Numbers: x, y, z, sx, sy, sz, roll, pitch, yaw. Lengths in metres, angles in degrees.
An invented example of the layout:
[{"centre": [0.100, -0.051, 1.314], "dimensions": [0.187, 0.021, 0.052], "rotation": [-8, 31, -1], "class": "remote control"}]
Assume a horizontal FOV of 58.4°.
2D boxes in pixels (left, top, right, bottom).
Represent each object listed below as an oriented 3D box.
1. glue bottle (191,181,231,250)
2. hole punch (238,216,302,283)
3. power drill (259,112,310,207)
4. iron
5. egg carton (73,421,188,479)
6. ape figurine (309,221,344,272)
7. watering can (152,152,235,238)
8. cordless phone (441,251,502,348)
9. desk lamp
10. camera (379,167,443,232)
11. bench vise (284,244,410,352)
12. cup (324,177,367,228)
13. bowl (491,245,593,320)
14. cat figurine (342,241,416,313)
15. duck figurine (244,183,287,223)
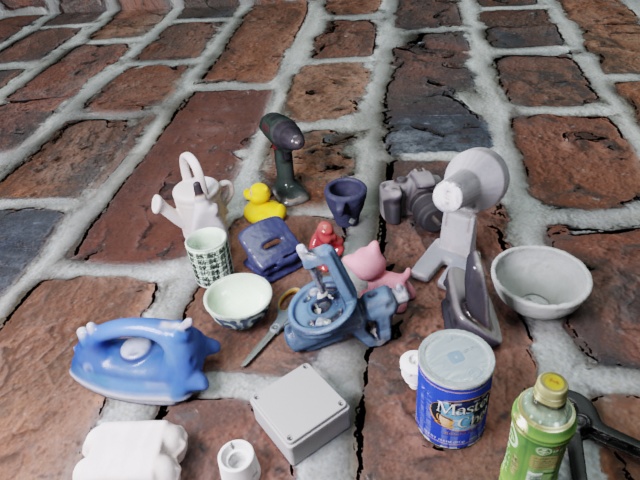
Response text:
[{"centre": [-0.232, -0.044, 1.166], "dimensions": [0.078, 0.173, 0.037], "rotation": [-11, 38, -7], "class": "glue bottle"}, {"centre": [-0.094, 0.016, 1.138], "dimensions": [0.109, 0.091, 0.100], "rotation": [-28, 43, -27], "class": "hole punch"}, {"centre": [-0.076, -0.188, 1.306], "dimensions": [0.076, 0.209, 0.229], "rotation": [-18, 39, -15], "class": "power drill"}, {"centre": [-0.300, 0.174, 0.915], "dimensions": [0.258, 0.142, 0.118], "rotation": [-1, 38, 6], "class": "iron"}, {"centre": [-0.261, 0.308, 0.795], "dimensions": [0.150, 0.069, 0.107], "rotation": [-3, 37, 3], "class": "egg carton"}, {"centre": [0.010, 0.004, 1.140], "dimensions": [0.078, 0.092, 0.076], "rotation": [-14, 38, -11], "class": "ape figurine"}, {"centre": [-0.266, -0.092, 1.215], "dimensions": [0.100, 0.194, 0.173], "rotation": [20, 44, 30], "class": "watering can"}, {"centre": [0.252, 0.075, 0.941], "dimensions": [0.094, 0.185, 0.147], "rotation": [-4, 37, 2], "class": "cordless phone"}, {"centre": [0.264, -0.047, 1.076], "dimensions": [0.117, 0.214, 0.204], "rotation": [19, 44, 29], "class": "desk lamp"}, {"centre": [0.209, -0.083, 1.223], "dimensions": [0.143, 0.101, 0.136], "rotation": [-10, 38, -6], "class": "camera"}, {"centre": [0.035, 0.080, 0.933], "dimensions": [0.208, 0.220, 0.121], "rotation": [-20, 40, -18], "class": "bench vise"}, {"centre": [0.055, -0.067, 1.225], "dimensions": [0.091, 0.095, 0.118], "rotation": [3, 38, 11], "class": "cup"}, {"centre": [0.382, 0.086, 1.003], "dimensions": [0.167, 0.075, 0.167], "rotation": [-3, 37, 3], "class": "bowl"}, {"centre": [0.108, 0.058, 1.037], "dimensions": [0.127, 0.118, 0.067], "rotation": [15, 42, 25], "class": "cat figurine"}, {"centre": [-0.126, -0.086, 1.279], "dimensions": [0.104, 0.086, 0.078], "rotation": [13, 41, 22], "class": "duck figurine"}]
